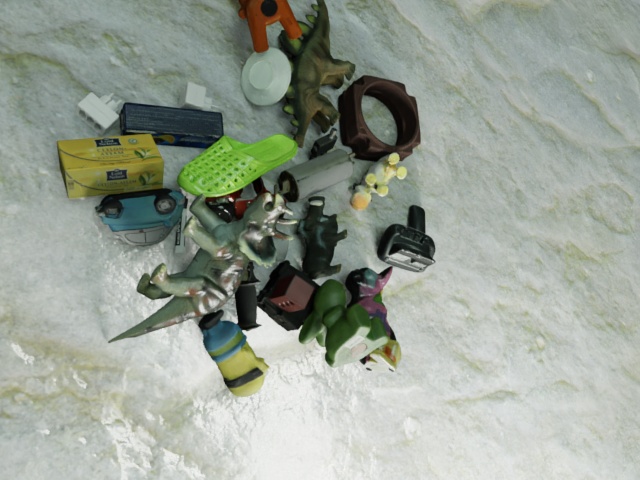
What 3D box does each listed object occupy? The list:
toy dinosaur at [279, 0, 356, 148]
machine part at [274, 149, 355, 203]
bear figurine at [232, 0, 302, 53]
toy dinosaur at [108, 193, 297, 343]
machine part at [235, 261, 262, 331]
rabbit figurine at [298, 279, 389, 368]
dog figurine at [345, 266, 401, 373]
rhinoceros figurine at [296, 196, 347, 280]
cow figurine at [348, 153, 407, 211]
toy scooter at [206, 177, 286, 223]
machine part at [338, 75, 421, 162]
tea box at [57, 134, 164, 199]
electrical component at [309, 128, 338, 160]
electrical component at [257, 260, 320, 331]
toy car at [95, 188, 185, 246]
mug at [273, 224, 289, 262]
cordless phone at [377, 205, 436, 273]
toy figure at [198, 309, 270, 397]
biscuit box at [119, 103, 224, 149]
[{"bbox_3d":[-0.021,-0.416,1.275,0.198,0.105,0.471,22,63,-20],"label":"toy dinosaur"},{"bbox_3d":[-0.008,-0.148,1.232,0.243,0.079,0.079,-28,93,-32],"label":"machine part"},{"bbox_3d":[-0.131,-0.516,1.208,0.120,0.196,0.131,-25,124,-6],"label":"bear figurine"},{"bbox_3d":[-0.206,0.061,1.004,0.192,0.131,0.404,34,99,-19],"label":"toy dinosaur"},{"bbox_3d":[-0.156,0.115,1.091,0.039,0.084,0.138,-11,93,-62],"label":"machine part"},{"bbox_3d":[0.038,0.165,1.099,0.121,0.159,0.170,24,28,-43],"label":"rabbit figurine"},{"bbox_3d":[0.124,0.168,1.216,0.191,0.108,0.219,34,61,-18],"label":"dog figurine"},{"bbox_3d":[-0.002,-0.004,1.208,0.112,0.073,0.190,7,76,-17],"label":"rhinoceros figurine"},{"bbox_3d":[0.125,-0.138,1.307,0.167,0.098,0.068,-42,107,-11],"label":"cow figurine"},{"bbox_3d":[-0.164,-0.097,1.124,0.184,0.075,0.135,-1,55,-11],"label":"toy scooter"},{"bbox_3d":[0.153,-0.303,1.356,0.201,0.087,0.201,3,78,-30],"label":"machine part"},{"bbox_3d":[-0.384,-0.138,0.990,0.169,0.068,0.098,-13,49,-28],"label":"tea box"},{"bbox_3d":[0.008,-0.221,1.249,0.063,0.094,0.021,-31,74,-34],"label":"electrical component"},{"bbox_3d":[-0.059,0.126,1.148,0.134,0.058,0.115,39,64,-16],"label":"electrical component"},{"bbox_3d":[-0.331,-0.039,1.008,0.162,0.109,0.102,-12,108,-24],"label":"toy car"},{"bbox_3d":[-0.123,0.001,1.117,0.107,0.109,0.081,2,78,-17],"label":"mug"},{"bbox_3d":[0.219,-0.021,1.342,0.146,0.089,0.184,19,58,-24],"label":"cordless phone"},{"bbox_3d":[-0.173,0.222,1.047,0.089,0.082,0.180,-37,106,-12],"label":"toy figure"},{"bbox_3d":[-0.298,-0.229,1.094,0.202,0.059,0.063,0,77,-29],"label":"biscuit box"}]
